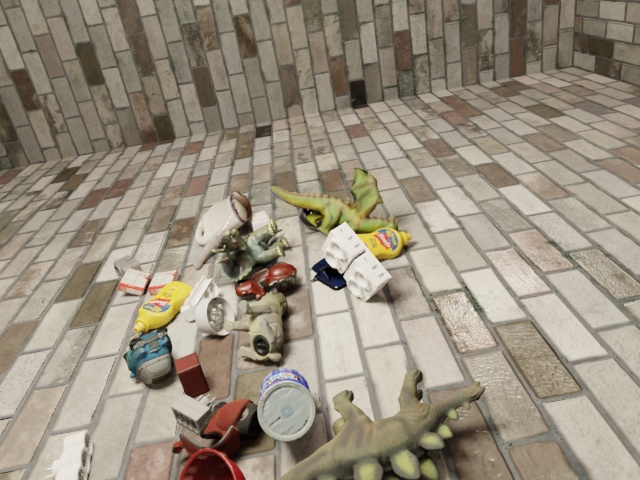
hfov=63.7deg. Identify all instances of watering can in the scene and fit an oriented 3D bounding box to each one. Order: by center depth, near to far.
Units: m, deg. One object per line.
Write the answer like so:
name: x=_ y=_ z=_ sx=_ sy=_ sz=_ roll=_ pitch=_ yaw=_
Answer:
watering can: x=-0.338 y=-0.047 z=1.765 sx=0.223 sy=0.102 sz=0.355 roll=-32 pitch=31 yaw=13

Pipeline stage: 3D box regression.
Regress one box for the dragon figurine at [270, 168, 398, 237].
dragon figurine: x=0.073 y=-0.114 z=1.584 sx=0.242 sy=0.408 sz=0.123 roll=-50 pitch=11 yaw=4

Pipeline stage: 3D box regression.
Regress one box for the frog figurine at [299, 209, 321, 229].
frog figurine: x=0.005 y=-0.090 z=1.788 sx=0.137 sy=0.124 sz=0.159 roll=-8 pitch=-10 yaw=23
